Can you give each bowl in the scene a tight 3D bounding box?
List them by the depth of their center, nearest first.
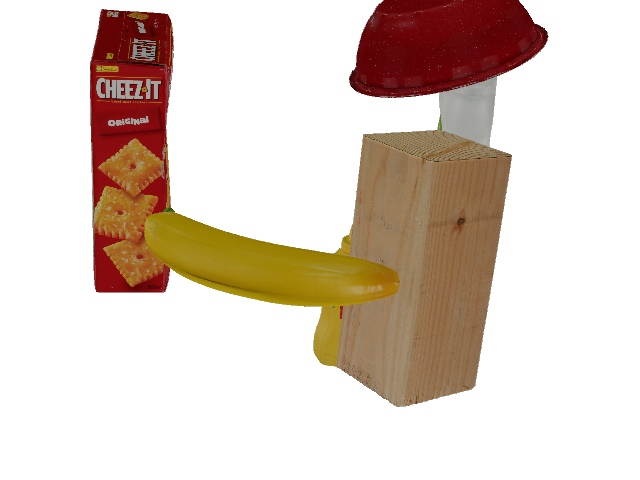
[{"bbox_3d":[0.095,-0.169,0.846,0.162,0.055,0.162,-14,24,6],"label":"bowl"}]

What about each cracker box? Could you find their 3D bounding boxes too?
[{"bbox_3d":[-0.169,-0.083,0.967,0.072,0.214,0.164,1,27,-9],"label":"cracker box"}]

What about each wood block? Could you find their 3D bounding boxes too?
[{"bbox_3d":[0.084,0.020,0.886,0.090,0.206,0.090,-7,22,-36],"label":"wood block"}]

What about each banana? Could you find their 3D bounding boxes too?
[{"bbox_3d":[-0.047,0.009,0.694,0.198,0.037,0.069,18,35,29],"label":"banana"}]

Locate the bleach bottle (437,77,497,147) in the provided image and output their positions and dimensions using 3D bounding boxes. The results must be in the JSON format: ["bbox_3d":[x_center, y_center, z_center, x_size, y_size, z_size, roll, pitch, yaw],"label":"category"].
[{"bbox_3d":[0.141,-0.082,1.087,0.068,0.251,0.102,4,30,-2],"label":"bleach bottle"}]

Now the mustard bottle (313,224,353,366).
[{"bbox_3d":[0.044,0.068,1.388,0.096,0.192,0.058,-4,25,-17],"label":"mustard bottle"}]
